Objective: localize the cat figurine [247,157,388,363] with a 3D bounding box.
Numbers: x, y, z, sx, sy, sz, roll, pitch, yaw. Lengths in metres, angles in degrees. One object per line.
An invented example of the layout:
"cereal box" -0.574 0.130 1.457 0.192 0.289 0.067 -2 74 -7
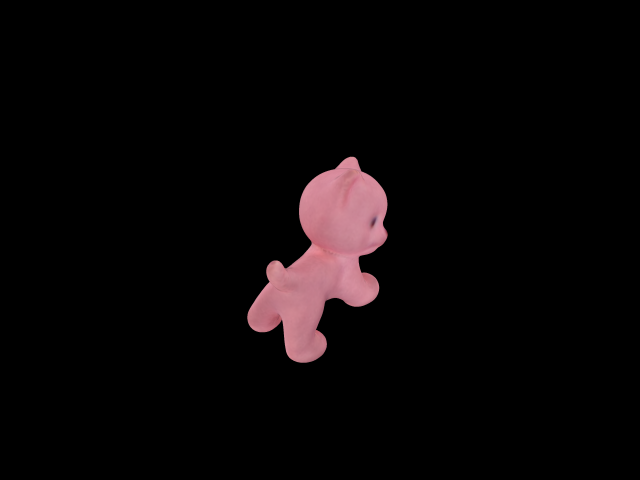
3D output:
"cat figurine" 0.004 0.001 0.400 0.067 0.118 0.128 26 50 26
